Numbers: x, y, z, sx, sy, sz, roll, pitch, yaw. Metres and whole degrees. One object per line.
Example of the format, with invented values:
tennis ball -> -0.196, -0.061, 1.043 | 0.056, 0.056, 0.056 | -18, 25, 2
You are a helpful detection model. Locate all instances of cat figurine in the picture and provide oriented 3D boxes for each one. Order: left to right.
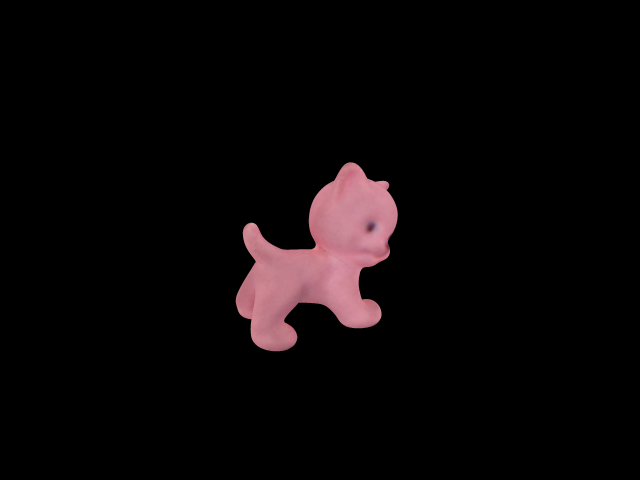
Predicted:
cat figurine -> 0.004, 0.001, 0.400 | 0.128, 0.118, 0.067 | -12, 27, -25
